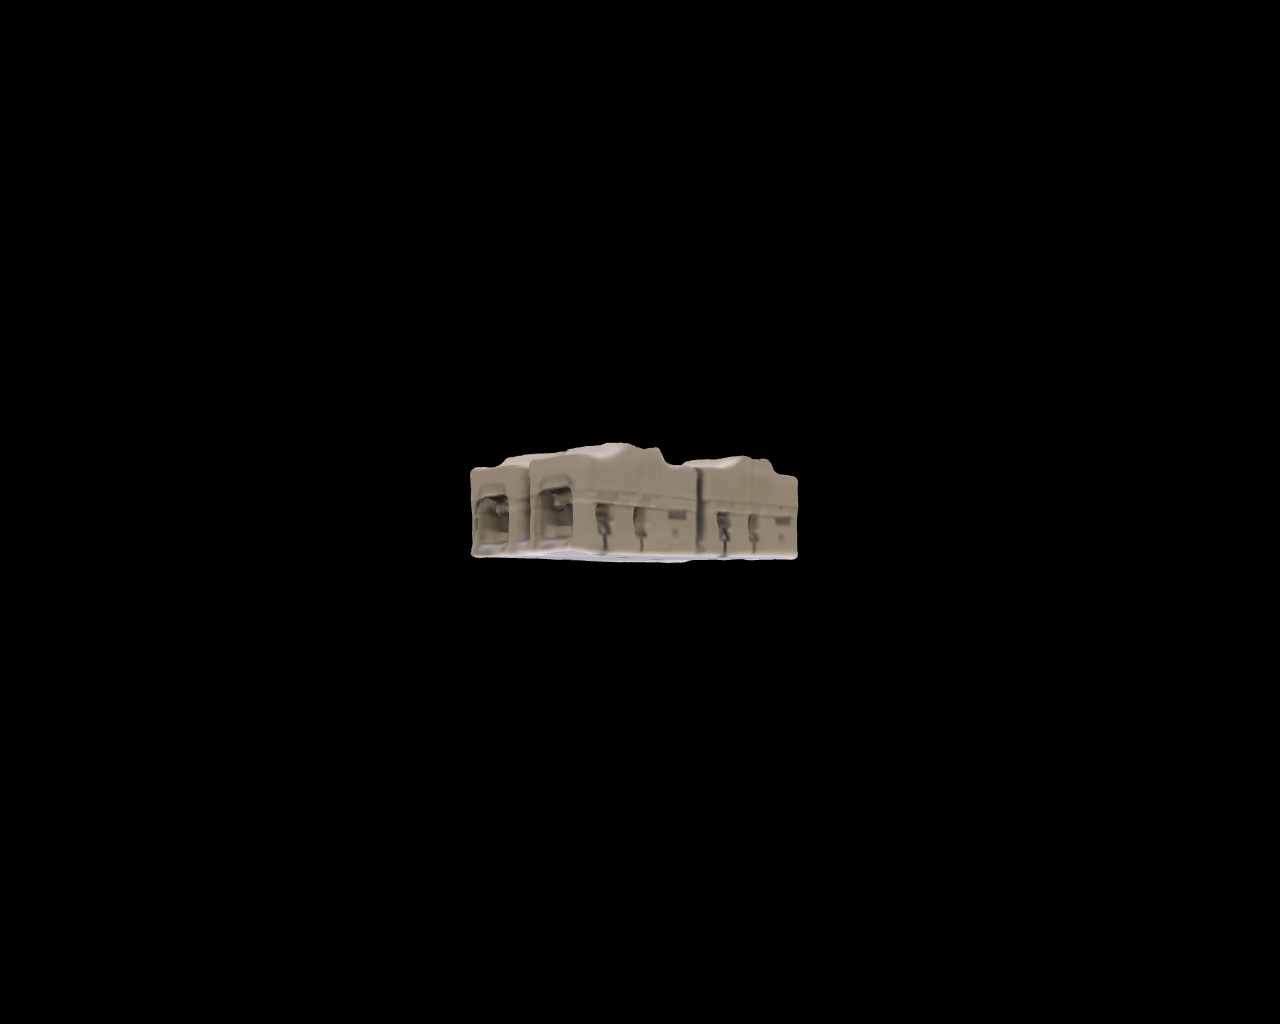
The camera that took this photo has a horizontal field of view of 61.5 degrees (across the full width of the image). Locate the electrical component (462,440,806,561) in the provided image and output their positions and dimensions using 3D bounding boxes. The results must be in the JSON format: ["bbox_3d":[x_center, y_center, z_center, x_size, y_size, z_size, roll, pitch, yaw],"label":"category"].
[{"bbox_3d":[0.001,-0.003,0.650,0.186,0.060,0.105,4,-6,-43],"label":"electrical component"}]
